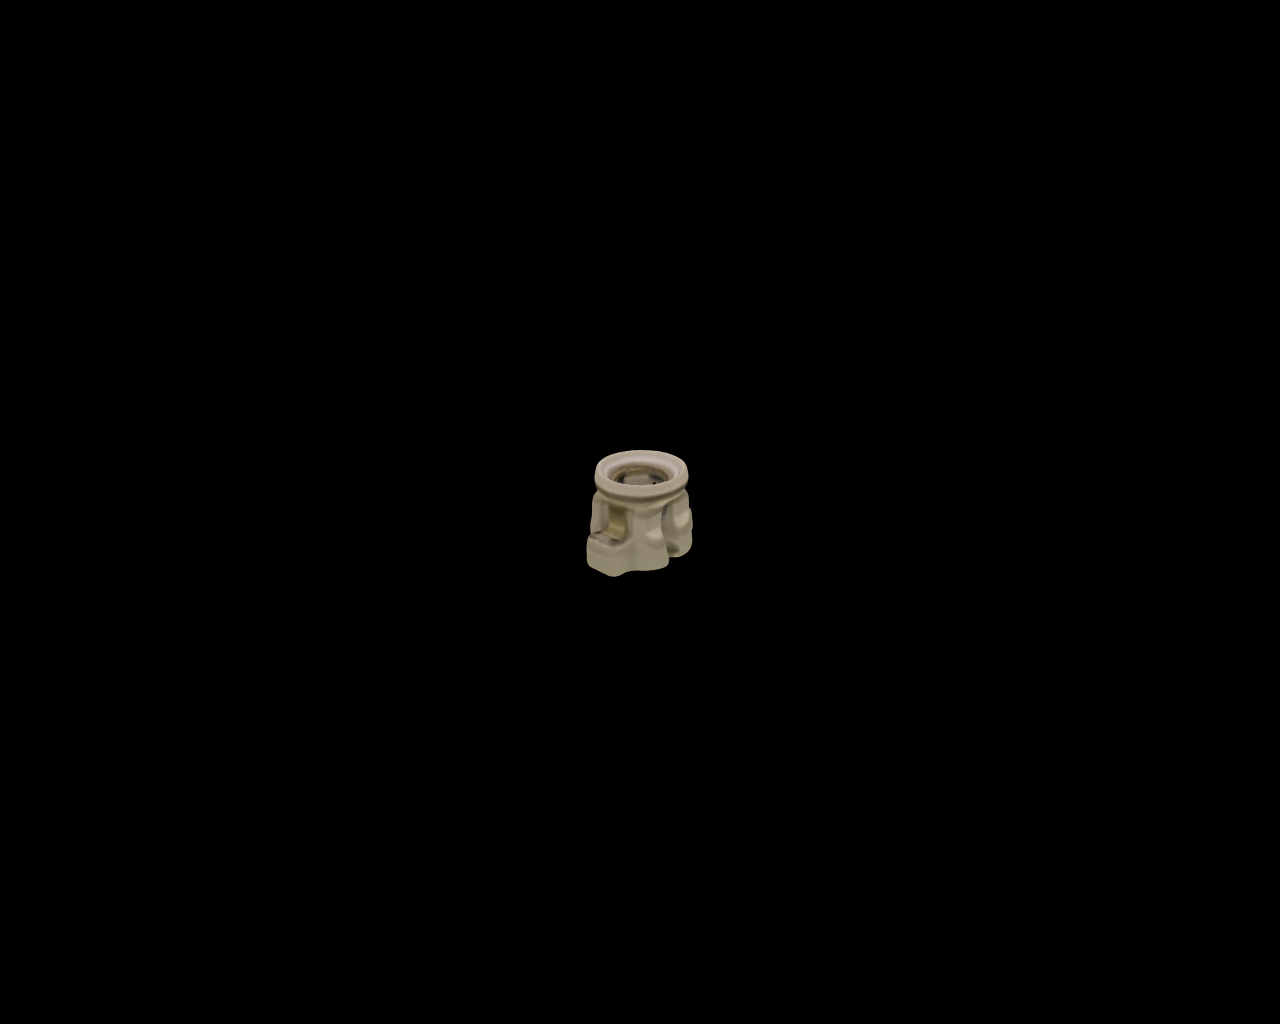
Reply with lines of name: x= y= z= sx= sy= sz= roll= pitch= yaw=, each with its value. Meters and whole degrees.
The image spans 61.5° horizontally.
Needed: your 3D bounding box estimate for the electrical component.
electrical component: x=0.001 y=-0.003 z=0.650 sx=0.058 sy=0.056 sz=0.078 roll=21 pitch=33 yaw=36
